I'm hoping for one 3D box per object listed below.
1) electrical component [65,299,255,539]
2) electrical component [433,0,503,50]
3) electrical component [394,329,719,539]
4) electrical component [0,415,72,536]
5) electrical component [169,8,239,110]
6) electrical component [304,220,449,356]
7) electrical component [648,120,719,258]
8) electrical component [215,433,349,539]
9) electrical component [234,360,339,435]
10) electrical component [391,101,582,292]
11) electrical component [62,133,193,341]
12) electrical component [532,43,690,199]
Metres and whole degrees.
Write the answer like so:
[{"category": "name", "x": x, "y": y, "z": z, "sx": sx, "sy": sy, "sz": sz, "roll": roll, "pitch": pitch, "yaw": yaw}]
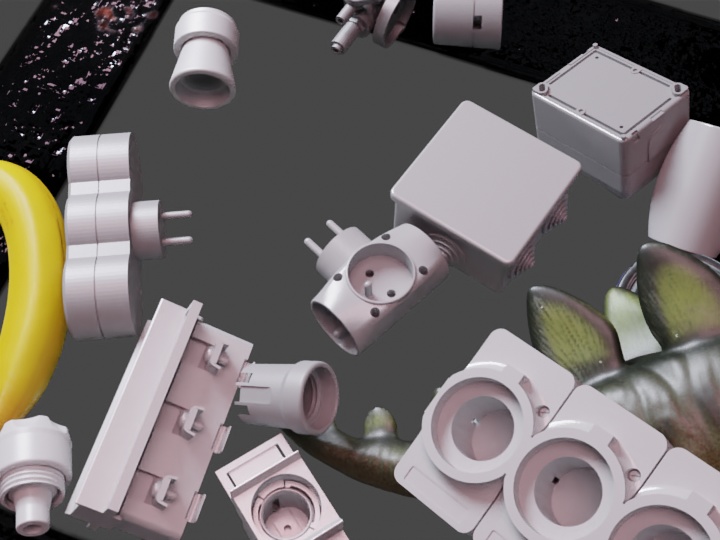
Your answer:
[{"category": "electrical component", "x": -0.109, "y": 0.087, "z": 0.604, "sx": 0.063, "sy": 0.079, "sz": 0.121, "roll": 25, "pitch": 63, "yaw": -12}, {"category": "electrical component", "x": 0.075, "y": -0.182, "z": 0.751, "sx": 0.047, "sy": 0.055, "sz": 0.055, "roll": 2, "pitch": 63, "yaw": 5}, {"category": "electrical component", "x": 0.102, "y": 0.106, "z": 0.498, "sx": 0.150, "sy": 0.062, "sz": 0.089, "roll": 35, "pitch": 88, "yaw": 31}, {"category": "electrical component", "x": -0.182, "y": 0.116, "z": 0.597, "sx": 0.043, "sy": 0.043, "sz": 0.062, "roll": -10, "pitch": 50, "yaw": -5}, {"category": "electrical component", "x": -0.106, "y": -0.145, "z": 0.736, "sx": 0.045, "sy": 0.045, "sz": 0.055, "roll": 0, "pitch": 62, "yaw": 0}, {"category": "electrical component", "x": 0.000, "y": 0.000, "z": 0.662, "sx": 0.077, "sy": 0.044, "sz": 0.079, "roll": -40, "pitch": 69, "yaw": -19}, {"category": "electrical component", "x": 0.227, "y": -0.048, "z": 0.679, "sx": 0.079, "sy": 0.077, "sz": 0.043, "roll": 9, "pitch": 14, "yaw": -36}, {"category": "electrical component", "x": -0.040, "y": 0.136, "z": 0.580, "sx": 0.042, "sy": 0.063, "sz": 0.081, "roll": -28, "pitch": 67, "yaw": -17}, {"category": "electrical component", "x": -0.041, "y": 0.070, "z": 0.594, "sx": 0.046, "sy": 0.040, "sz": 0.040, "roll": 0, "pitch": 59, "yaw": 31}, {"category": "electrical component", "x": 0.078, "y": -0.045, "z": 0.683, "sx": 0.100, "sy": 0.048, "sz": 0.099, "roll": 32, "pitch": 67, "yaw": 15}, {"category": "electrical component", "x": -0.141, "y": -0.024, "z": 0.669, "sx": 0.074, "sy": 0.052, "sz": 0.138, "roll": -5, "pitch": 63, "yaw": -3}, {"category": "electrical component", "x": 0.159, "y": -0.097, "z": 0.701, "sx": 0.062, "sy": 0.061, "sz": 0.096, "roll": -37, "pitch": 49, "yaw": -17}]
